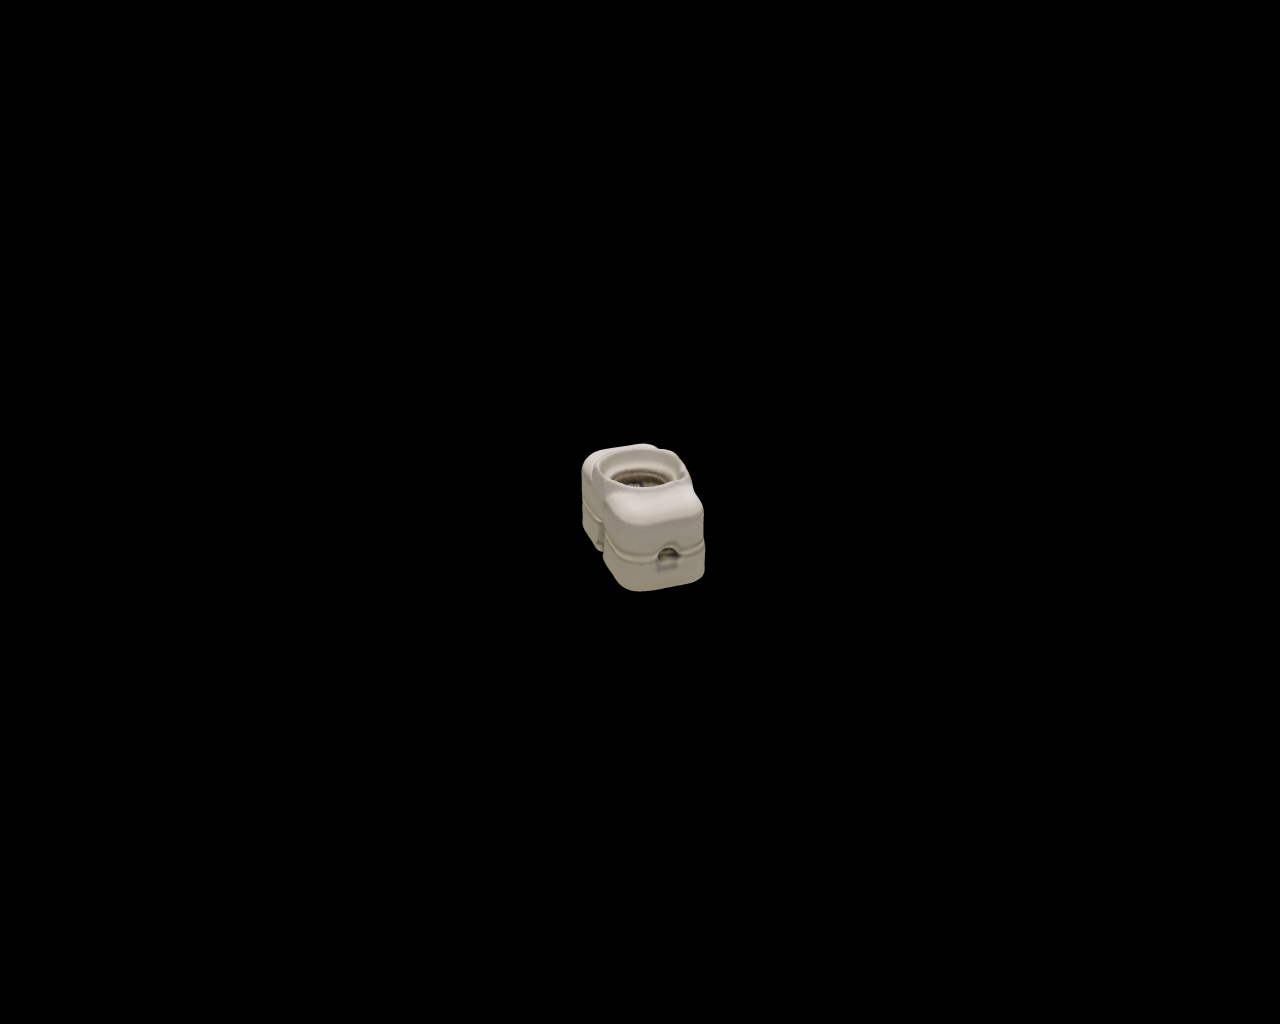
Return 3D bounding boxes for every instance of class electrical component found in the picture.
[{"bbox_3d":[0.001,-0.003,0.650,0.054,0.059,0.095,-9,30,-16],"label":"electrical component"}]
